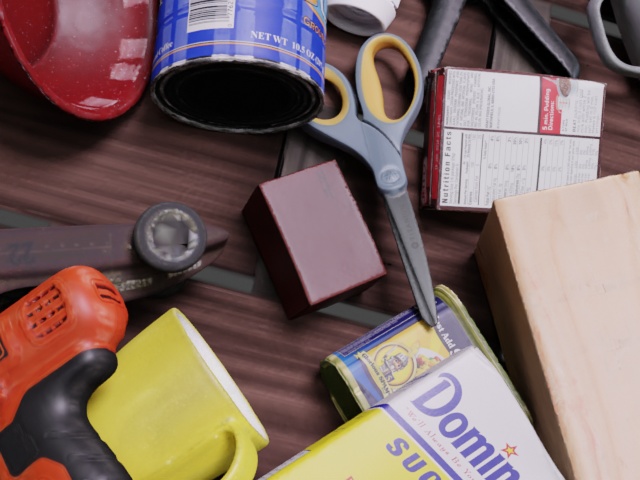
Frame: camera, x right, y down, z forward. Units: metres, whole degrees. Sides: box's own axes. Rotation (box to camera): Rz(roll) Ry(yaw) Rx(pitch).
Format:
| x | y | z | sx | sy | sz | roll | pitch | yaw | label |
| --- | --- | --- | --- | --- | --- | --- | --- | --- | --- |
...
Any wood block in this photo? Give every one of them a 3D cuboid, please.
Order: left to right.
| x | y | z | sx | sy | sz | roll | pitch | yaw | label |
| --- | --- | --- | --- | --- | --- | --- | --- | --- | --- |
| 0.163 | 0.078 | 0.611 | 0.090 | 0.091 | 0.206 | -12 | 70 | -3 | wood block |

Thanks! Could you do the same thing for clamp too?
| x | y | z | sx | sy | sz | roll | pitch | yaw | label |
| --- | --- | --- | --- | --- | --- | --- | --- | --- | --- |
| 0.095 | -0.168 | 0.717 | 0.120 | 0.039 | 0.171 | -14 | 77 | -19 | clamp |

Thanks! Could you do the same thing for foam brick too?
| x | y | z | sx | sy | sz | roll | pitch | yaw | label |
| --- | --- | --- | --- | --- | --- | --- | --- | --- | --- |
| -0.004 | 0.001 | 0.633 | 0.053 | 0.051 | 0.078 | -20 | 79 | -20 | foam brick |

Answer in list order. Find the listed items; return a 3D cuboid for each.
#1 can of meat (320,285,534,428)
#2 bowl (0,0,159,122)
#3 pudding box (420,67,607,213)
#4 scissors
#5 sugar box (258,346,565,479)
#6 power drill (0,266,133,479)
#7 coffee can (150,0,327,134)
| x | y | z | sx | sy | sz | roll | pitch | yaw | label |
| --- | --- | --- | --- | --- | --- | --- | --- | --- | --- |
| 0.059 | 0.091 | 0.619 | 0.083 | 0.057 | 0.102 | -29 | 82 | -18 | can of meat |
| -0.156 | -0.145 | 0.608 | 0.055 | 0.162 | 0.162 | -4 | 71 | 23 | bowl |
| 0.122 | -0.061 | 0.678 | 0.113 | 0.039 | 0.090 | 3 | 94 | -11 | pudding box |
| 0.024 | -0.041 | 0.647 | 0.096 | 0.016 | 0.201 | 0 | 63 | 6 | scissors |
| 0.032 | 0.138 | 0.550 | 0.176 | 0.048 | 0.093 | -31 | 85 | -13 | sugar box |
| -0.146 | 0.129 | 0.504 | 0.184 | 0.057 | 0.188 | -36 | 65 | 13 | power drill |
| -0.045 | -0.148 | 0.640 | 0.102 | 0.103 | 0.140 | 6 | 72 | -12 | coffee can |
